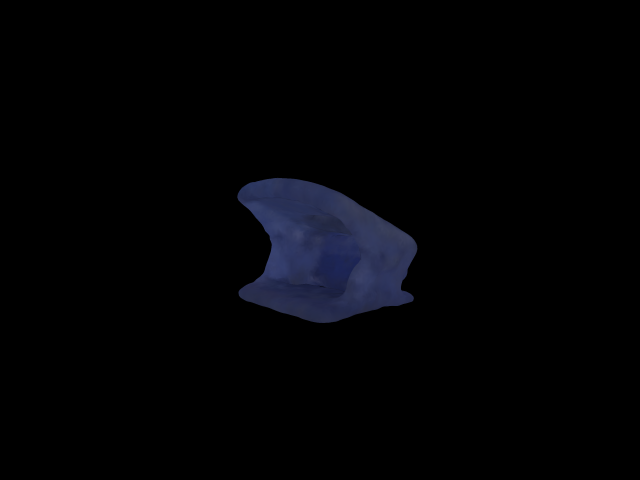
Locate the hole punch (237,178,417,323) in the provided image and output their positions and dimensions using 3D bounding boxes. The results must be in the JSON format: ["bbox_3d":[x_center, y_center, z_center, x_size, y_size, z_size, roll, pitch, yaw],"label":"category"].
[{"bbox_3d":[0.004,0.001,0.400,0.101,0.091,0.108,-8,11,-43],"label":"hole punch"}]
